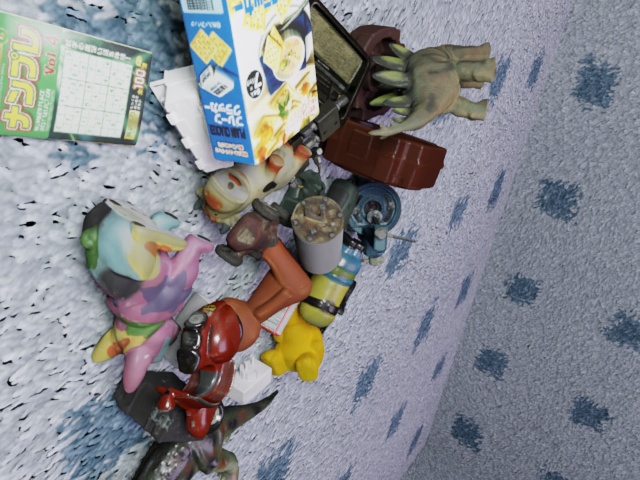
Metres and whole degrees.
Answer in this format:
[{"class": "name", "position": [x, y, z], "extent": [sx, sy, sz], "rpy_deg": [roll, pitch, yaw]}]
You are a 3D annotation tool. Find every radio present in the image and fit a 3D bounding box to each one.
[{"class": "radio", "position": [-0.012, -0.263, 0.816], "extent": [0.229, 0.073, 0.131], "rpy_deg": [11, 101, -63]}]

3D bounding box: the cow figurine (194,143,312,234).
[{"class": "cow figurine", "position": [-0.102, -0.087, 0.771], "extent": [0.127, 0.085, 0.195], "rpy_deg": [-52, 175, 30]}]

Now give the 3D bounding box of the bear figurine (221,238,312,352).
[{"class": "bear figurine", "position": [-0.115, 0.096, 0.903], "extent": [0.196, 0.132, 0.120], "rpy_deg": [-35, -172, 1]}]

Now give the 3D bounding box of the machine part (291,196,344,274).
[{"class": "machine part", "position": [-0.002, -0.003, 0.842], "extent": [0.079, 0.079, 0.243], "rpy_deg": [-58, 168, -17]}]

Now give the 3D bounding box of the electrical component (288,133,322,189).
[{"class": "electrical component", "position": [-0.037, -0.133, 0.897], "extent": [0.102, 0.045, 0.078], "rpy_deg": [-43, 139, -36]}]

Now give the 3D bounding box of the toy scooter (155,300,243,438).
[{"class": "toy scooter", "position": [-0.160, 0.167, 0.702], "extent": [0.135, 0.075, 0.184], "rpy_deg": [32, 64, -68]}]

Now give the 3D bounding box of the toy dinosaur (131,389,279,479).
[{"class": "toy dinosaur", "position": [-0.221, 0.358, 0.875], "extent": [0.405, 0.131, 0.192], "rpy_deg": [-51, 151, -31]}]

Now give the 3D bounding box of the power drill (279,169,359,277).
[{"class": "power drill", "position": [-0.009, -0.025, 1.008], "extent": [0.232, 0.086, 0.207], "rpy_deg": [-62, 148, -7]}]

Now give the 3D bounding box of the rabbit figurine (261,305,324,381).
[{"class": "rabbit figurine", "position": [-0.042, 0.172, 1.075], "extent": [0.162, 0.122, 0.173], "rpy_deg": [-44, 127, -42]}]

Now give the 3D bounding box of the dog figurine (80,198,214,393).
[{"class": "dog figurine", "position": [-0.231, 0.074, 0.655], "extent": [0.191, 0.109, 0.219], "rpy_deg": [15, 100, -64]}]

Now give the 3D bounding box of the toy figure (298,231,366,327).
[{"class": "toy figure", "position": [0.020, 0.075, 0.996], "extent": [0.180, 0.082, 0.089], "rpy_deg": [-59, -177, 10]}]

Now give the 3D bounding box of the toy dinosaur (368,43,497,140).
[{"class": "toy dinosaur", "position": [0.183, -0.255, 0.889], "extent": [0.471, 0.199, 0.104], "rpy_deg": [-64, 157, -58]}]

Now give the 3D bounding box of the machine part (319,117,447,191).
[{"class": "machine part", "position": [0.114, -0.160, 0.987], "extent": [0.201, 0.201, 0.087], "rpy_deg": [-14, 125, -58]}]

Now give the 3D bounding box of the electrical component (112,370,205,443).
[{"class": "electrical component", "position": [-0.220, 0.243, 0.795], "extent": [0.058, 0.115, 0.134], "rpy_deg": [-60, 153, -3]}]

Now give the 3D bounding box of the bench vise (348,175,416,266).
[{"class": "bench vise", "position": [0.112, -0.027, 1.129], "extent": [0.241, 0.129, 0.223], "rpy_deg": [-100, -166, -71]}]

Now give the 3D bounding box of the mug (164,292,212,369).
[{"class": "mug", "position": [-0.180, 0.151, 0.815], "extent": [0.107, 0.110, 0.080], "rpy_deg": [-50, 157, -5]}]

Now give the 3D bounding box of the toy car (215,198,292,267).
[{"class": "toy car", "position": [-0.082, -0.009, 0.737], "extent": [0.089, 0.053, 0.202], "rpy_deg": [-54, 177, 3]}]

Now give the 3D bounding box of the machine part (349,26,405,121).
[{"class": "machine part", "position": [0.093, -0.310, 0.994], "extent": [0.179, 0.056, 0.179], "rpy_deg": [-40, 142, -41]}]

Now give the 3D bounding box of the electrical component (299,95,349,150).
[{"class": "electrical component", "position": [0.009, -0.181, 0.828], "extent": [0.094, 0.021, 0.063], "rpy_deg": [-43, 160, -8]}]
